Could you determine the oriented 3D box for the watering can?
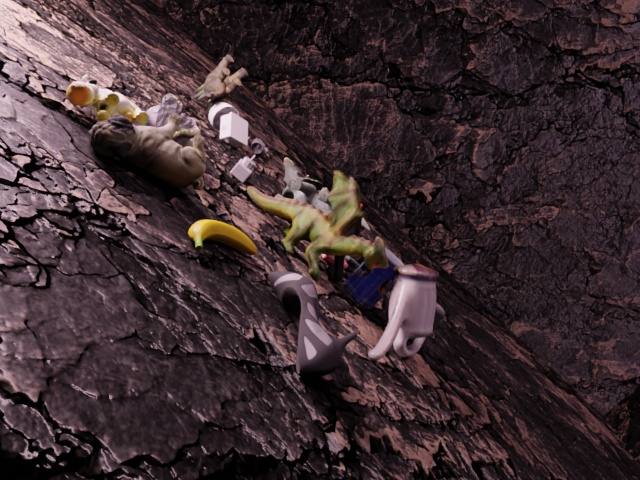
[{"bbox_3d":[0.203,0.166,1.204,0.104,0.225,0.347,5,-2,28],"label":"watering can"}]

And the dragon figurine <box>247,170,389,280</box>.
[{"bbox_3d":[0.004,-0.063,1.259,0.414,0.240,0.122,48,17,16],"label":"dragon figurine"}]

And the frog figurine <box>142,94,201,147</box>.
[{"bbox_3d":[-0.336,-0.233,1.171,0.137,0.125,0.157,34,-24,-2],"label":"frog figurine"}]
